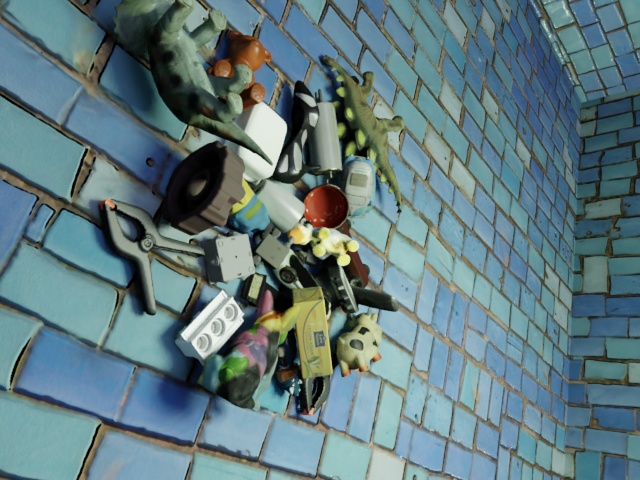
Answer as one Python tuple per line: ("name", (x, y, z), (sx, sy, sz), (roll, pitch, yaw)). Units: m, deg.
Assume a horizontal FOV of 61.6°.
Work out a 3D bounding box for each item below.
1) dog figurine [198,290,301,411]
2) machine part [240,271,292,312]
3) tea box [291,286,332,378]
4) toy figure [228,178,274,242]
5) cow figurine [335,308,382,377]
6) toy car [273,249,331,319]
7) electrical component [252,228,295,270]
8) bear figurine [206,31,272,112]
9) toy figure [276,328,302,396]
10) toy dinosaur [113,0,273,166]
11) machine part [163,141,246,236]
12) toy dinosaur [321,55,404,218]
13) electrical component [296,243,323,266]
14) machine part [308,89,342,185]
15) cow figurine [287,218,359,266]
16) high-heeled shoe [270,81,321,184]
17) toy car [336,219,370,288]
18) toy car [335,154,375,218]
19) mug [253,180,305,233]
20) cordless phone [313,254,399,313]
("dog figurine", (-0.124, 0.200, 1.022), (0.219, 0.109, 0.191), (-63, 163, -16))
("machine part", (-0.112, 0.119, 1.156), (0.138, 0.039, 0.084), (33, 52, -39))
("tea box", (-0.018, 0.194, 1.144), (0.098, 0.068, 0.169), (-110, -166, -78))
("toy figure", (-0.167, -0.080, 1.094), (0.180, 0.082, 0.089), (48, 32, -24))
("cow figurine", (0.097, 0.242, 1.308), (0.195, 0.086, 0.127), (-13, 84, -63))
("toy car", (-0.038, 0.105, 1.218), (0.201, 0.056, 0.073), (56, 33, -22))
("electrical component", (-0.111, 0.019, 1.147), (0.078, 0.045, 0.102), (35, 70, -17))
("bear figurine", (-0.158, -0.361, 1.115), (0.120, 0.132, 0.196), (32, 66, -21))
("toy figure", (-0.072, 0.261, 1.162), (0.064, 0.058, 0.154), (-11, 96, -43))
("toy dinosaur", (-0.235, -0.290, 0.954), (0.131, 0.192, 0.404), (-25, 96, -55))
("machine part", (-0.210, -0.093, 0.977), (0.056, 0.179, 0.179), (36, 59, -44))
("toy dinosaur", (0.129, -0.285, 1.451), (0.198, 0.105, 0.471), (-46, 109, -34))
("electrical component", (-0.022, 0.027, 1.283), (0.094, 0.021, 0.063), (26, 65, -43))
("machine part", (0.008, -0.247, 1.321), (0.079, 0.079, 0.243), (-7, 89, -49))
("cow figurine", (-0.003, -0.006, 1.230), (0.167, 0.098, 0.068), (22, 101, -22))
("high-heeled shoe", (-0.074, -0.250, 1.241), (0.145, 0.086, 0.248), (-8, 82, -34))
("toy car", (0.072, 0.034, 1.364), (0.202, 0.053, 0.089), (65, 29, -16))
("toy car", (0.093, -0.136, 1.341), (0.109, 0.103, 0.161), (11, 89, -5))
("mug", (-0.096, -0.085, 1.174), (0.107, 0.081, 0.110), (42, 23, -26))
("cordless phone", (0.090, 0.114, 1.261), (0.089, 0.184, 0.146), (-51, 133, -35))
